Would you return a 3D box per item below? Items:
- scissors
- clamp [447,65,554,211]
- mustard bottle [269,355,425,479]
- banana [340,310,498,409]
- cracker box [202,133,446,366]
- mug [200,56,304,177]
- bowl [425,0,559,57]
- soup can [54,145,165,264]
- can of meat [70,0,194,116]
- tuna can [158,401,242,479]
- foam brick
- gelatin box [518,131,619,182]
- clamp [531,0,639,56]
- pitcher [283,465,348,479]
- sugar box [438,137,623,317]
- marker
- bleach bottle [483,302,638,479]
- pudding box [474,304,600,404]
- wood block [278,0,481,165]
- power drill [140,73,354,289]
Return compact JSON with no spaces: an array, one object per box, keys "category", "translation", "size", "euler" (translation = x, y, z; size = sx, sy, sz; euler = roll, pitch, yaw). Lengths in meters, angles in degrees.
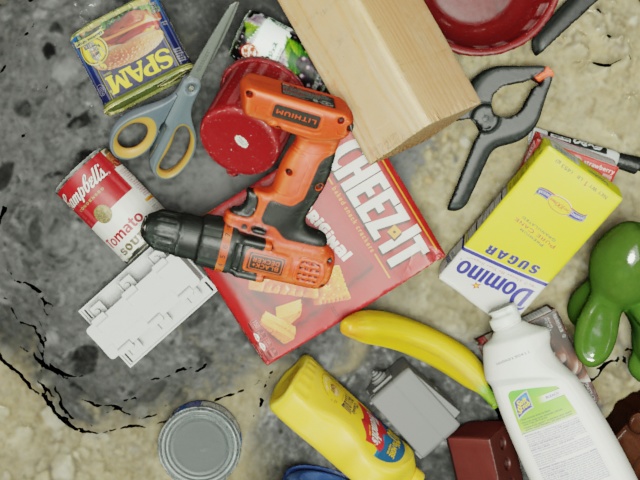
[{"category":"scissors","translation":[-0.146,-0.145,1.030],"size":[0.096,0.016,0.202],"euler":[2,127,-23]},{"category":"clamp","translation":[0.155,-0.126,1.079],"size":[0.120,0.039,0.171],"euler":[44,94,-8]},{"category":"mustard bottle","translation":[0.037,0.203,1.076],"size":[0.191,0.096,0.058],"euler":[42,105,-5]},{"category":"banana","translation":[0.100,0.107,1.074],"size":[0.197,0.070,0.037],"euler":[26,103,-21]},{"category":"cracker box","translation":[-0.007,0.001,1.070],"size":[0.213,0.072,0.164],"euler":[-31,95,1]},{"category":"mug","translation":[-0.070,-0.110,1.042],"size":[0.093,0.081,0.117],"euler":[25,135,-2]},{"category":"bowl","translation":[0.155,-0.261,1.057],"size":[0.162,0.055,0.162],"euler":[0,95,-1]},{"category":"soup can","translation":[-0.205,-0.034,1.066],"size":[0.068,0.068,0.102],"euler":[-44,95,3]},{"category":"can of meat","translation":[-0.185,-0.184,1.058],"size":[0.102,0.057,0.084],"euler":[-27,92,1]},{"category":"tuna can","translation":[-0.124,0.211,1.106],"size":[0.086,0.034,0.086],"euler":[0,95,-1]},{"category":"foam brick","translation":[0.170,0.229,1.094],"size":[0.051,0.052,0.078],"euler":[-9,98,37]},{"category":"gelatin box","translation":[0.244,-0.060,1.079],"size":[0.089,0.030,0.073],"euler":[20,113,-4]},{"category":"clamp","translation":[0.318,-0.265,1.068],"size":[0.164,0.036,0.210],"euler":[16,94,-3]},{"category":"pitcher","translation":[-0.023,0.360,1.071],"size":[0.149,0.145,0.243],"euler":[22,97,0]},{"category":"sugar box","translation":[0.206,-0.006,1.062],"size":[0.093,0.048,0.176],"euler":[35,110,-4]},{"category":"marker","translation":[0.273,-0.091,1.092],"size":[0.121,0.020,0.020],"euler":[16,95,-2]},{"category":"bleach bottle","translation":[0.236,0.178,1.050],"size":[0.103,0.068,0.251],"euler":[-24,90,11]},{"category":"pudding box","translation":[0.223,0.135,1.102],"size":[0.090,0.039,0.113],"euler":[-26,95,2]},{"category":"wood block","translation":[0.051,-0.189,1.013],"size":[0.090,0.090,0.206],"euler":[-25,85,-42]},{"category":"power drill","translation":[-0.058,-0.053,0.975],"size":[0.184,0.057,0.188],"euler":[13,114,-11]}]
